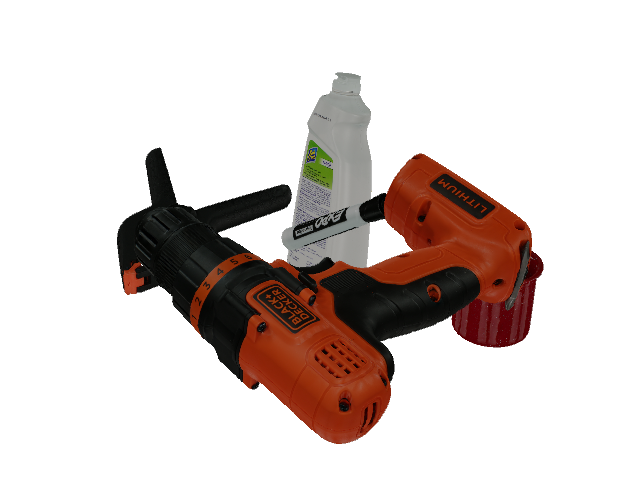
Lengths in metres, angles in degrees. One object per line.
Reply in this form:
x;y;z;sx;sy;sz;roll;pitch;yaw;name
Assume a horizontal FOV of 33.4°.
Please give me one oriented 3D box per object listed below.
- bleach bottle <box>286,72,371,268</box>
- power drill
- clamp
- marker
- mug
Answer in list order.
0.019;-0.057;1.180;0.067;0.251;0.103;-7;22;-39;bleach bottle
0.012;0.014;0.602;0.187;0.057;0.185;-27;52;-33;power drill
-0.147;-0.022;1.061;0.165;0.036;0.209;21;41;20;clamp
0.014;-0.014;0.833;0.020;0.020;0.121;0;-13;-42;marker
0.176;0.051;1.110;0.093;0.081;0.117;-4;29;-9;mug
